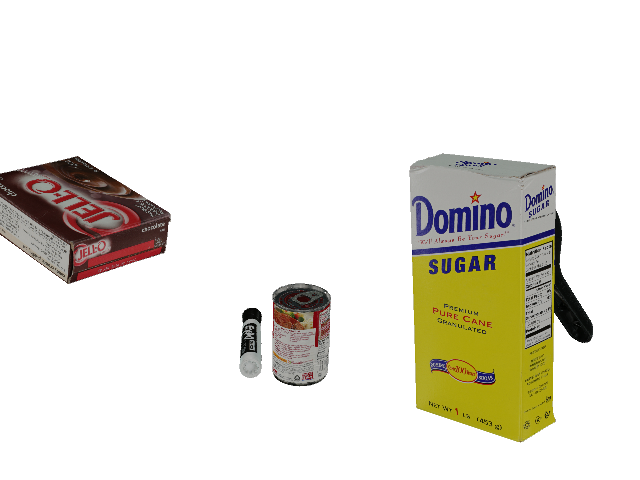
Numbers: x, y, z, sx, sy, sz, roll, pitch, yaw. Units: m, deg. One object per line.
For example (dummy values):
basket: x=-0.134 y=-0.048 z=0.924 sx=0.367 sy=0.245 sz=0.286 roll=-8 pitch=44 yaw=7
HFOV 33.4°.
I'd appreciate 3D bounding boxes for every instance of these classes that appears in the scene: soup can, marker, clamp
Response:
soup can: x=-0.023 y=0.111 z=1.251 sx=0.068 sy=0.102 sz=0.068 roll=1 pitch=24 yaw=-1
marker: x=-0.063 y=0.090 z=0.969 sx=0.020 sy=0.020 sz=0.121 roll=0 pitch=18 yaw=-3
clamp: x=0.177 y=0.028 z=0.933 sx=0.120 sy=0.171 sz=0.039 roll=-23 pitch=7 yaw=-40

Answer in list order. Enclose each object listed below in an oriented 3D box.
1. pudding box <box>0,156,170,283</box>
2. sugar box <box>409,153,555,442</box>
pudding box: x=-0.180 y=-0.018 z=0.775 sx=0.114 sy=0.039 sz=0.089 roll=28 pitch=30 yaw=32
sugar box: x=0.106 y=0.035 z=0.704 sx=0.048 sy=0.176 sz=0.094 roll=-19 pitch=21 yaw=-41
